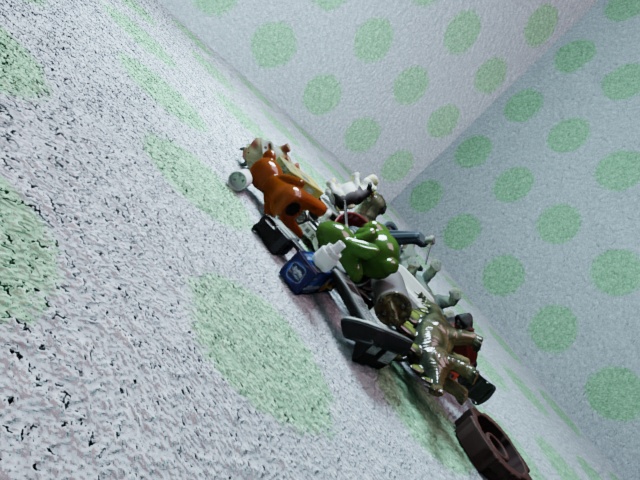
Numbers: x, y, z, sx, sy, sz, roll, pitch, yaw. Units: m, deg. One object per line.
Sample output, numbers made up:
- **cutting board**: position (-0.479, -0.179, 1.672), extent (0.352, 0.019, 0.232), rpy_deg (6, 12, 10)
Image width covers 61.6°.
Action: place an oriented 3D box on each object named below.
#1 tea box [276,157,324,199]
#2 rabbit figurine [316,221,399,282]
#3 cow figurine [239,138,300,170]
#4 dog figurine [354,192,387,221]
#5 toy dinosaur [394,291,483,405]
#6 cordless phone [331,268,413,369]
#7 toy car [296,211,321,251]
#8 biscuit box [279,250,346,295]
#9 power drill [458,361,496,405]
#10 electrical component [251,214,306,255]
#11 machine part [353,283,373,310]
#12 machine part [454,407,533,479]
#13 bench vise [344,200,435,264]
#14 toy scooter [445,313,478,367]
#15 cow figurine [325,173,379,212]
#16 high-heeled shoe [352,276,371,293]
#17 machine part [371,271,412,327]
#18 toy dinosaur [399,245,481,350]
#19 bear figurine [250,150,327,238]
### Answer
- **tea box**: position (-0.079, -0.140, 1.432), extent (0.169, 0.098, 0.068), rpy_deg (30, 20, -55)
- **rabbit figurine**: position (0.069, 0.024, 1.108), extent (0.170, 0.121, 0.159), rpy_deg (21, 21, -22)
- **cow figurine**: position (-0.136, -0.211, 1.454), extent (0.194, 0.127, 0.085), rpy_deg (55, 23, -61)
- **dog figurine**: position (0.140, -0.031, 1.571), extent (0.172, 0.190, 0.121), rpy_deg (51, 14, 19)
- **toy dinosaur**: position (0.245, 0.215, 1.167), extent (0.199, 0.105, 0.471), rpy_deg (26, 16, 8)
- **cordless phone**: position (0.085, 0.142, 1.024), extent (0.146, 0.089, 0.184), rpy_deg (30, 26, -50)
- **toy car**: position (-0.003, -0.004, 1.319), extent (0.073, 0.056, 0.202), rpy_deg (32, 11, -50)
- **biscuit box**: position (-0.009, 0.066, 1.073), extent (0.059, 0.063, 0.202), rpy_deg (50, 13, 17)
- **power drill**: position (0.388, 0.340, 1.443), extent (0.232, 0.086, 0.207), rpy_deg (38, 18, -25)
- **electrical component**: position (-0.075, 0.004, 1.089), extent (0.119, 0.048, 0.075), rpy_deg (48, 13, 10)
- **machine part**: position (0.070, 0.108, 1.233), extent (0.139, 0.039, 0.084), rpy_deg (37, 5, 16)
- **machine part**: position (0.348, 0.426, 1.088), extent (0.179, 0.056, 0.179), rpy_deg (42, 14, -13)
- **bench vise**: position (0.166, 0.000, 1.357), extent (0.223, 0.241, 0.129), rpy_deg (37, 59, -48)
- **toy scooter**: position (0.340, 0.251, 1.315), extent (0.184, 0.075, 0.135), rpy_deg (112, -30, -77)
- **cow figurine**: position (0.103, -0.135, 1.517), extent (0.068, 0.167, 0.098), rpy_deg (107, -37, -54)
- **high-heeled shoe**: position (0.146, 0.100, 1.340), extent (0.145, 0.086, 0.249), rpy_deg (24, -6, -6)
- **machine part**: position (0.149, 0.117, 1.144), extent (0.079, 0.079, 0.243), rpy_deg (44, 11, -8)
- **toy dinosaur**: position (0.312, 0.175, 1.602), extent (0.131, 0.192, 0.405), rpy_deg (-14, 69, -26)
- **bear figurine**: position (-0.093, -0.111, 1.257), extent (0.131, 0.120, 0.196), rpy_deg (39, 8, -44)
